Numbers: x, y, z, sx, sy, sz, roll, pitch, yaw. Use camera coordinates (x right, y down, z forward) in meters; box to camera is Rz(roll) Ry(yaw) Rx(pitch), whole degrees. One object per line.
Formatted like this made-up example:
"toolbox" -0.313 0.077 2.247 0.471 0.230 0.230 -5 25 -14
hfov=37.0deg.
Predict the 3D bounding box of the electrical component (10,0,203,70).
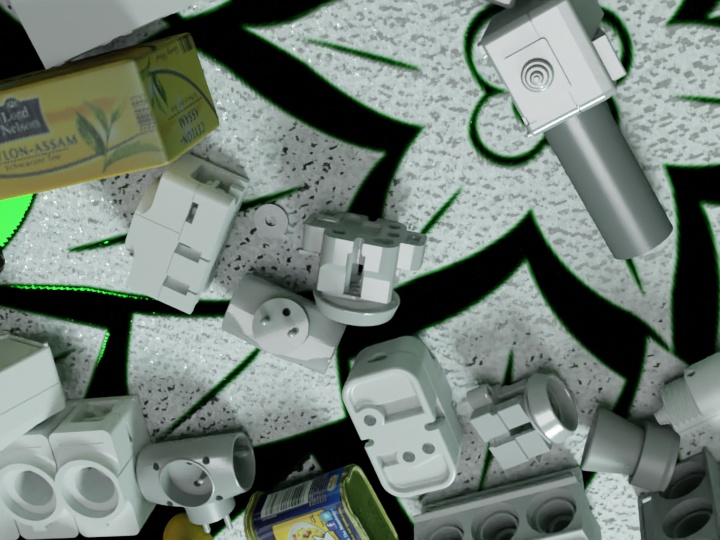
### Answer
"electrical component" -0.135 -0.194 0.643 0.150 0.061 0.089 -19 108 19

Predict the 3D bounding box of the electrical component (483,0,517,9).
"electrical component" 0.070 -0.197 0.604 0.066 0.047 0.076 21 116 4

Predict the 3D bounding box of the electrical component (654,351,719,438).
"electrical component" 0.228 0.078 0.690 0.081 0.043 0.043 -31 103 22

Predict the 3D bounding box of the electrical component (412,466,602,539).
"electrical component" 0.105 0.193 0.754 0.121 0.078 0.063 -19 129 19

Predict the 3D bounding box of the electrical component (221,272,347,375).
"electrical component" -0.051 0.036 0.715 0.077 0.079 0.043 24 91 1

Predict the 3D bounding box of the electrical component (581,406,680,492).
"electrical component" 0.180 0.119 0.716 0.055 0.045 0.045 16 115 10

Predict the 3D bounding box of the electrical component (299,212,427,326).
"electrical component" 0.000 0.000 0.699 0.078 0.058 0.057 11 112 7

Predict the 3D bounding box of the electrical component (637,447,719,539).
"electrical component" 0.225 0.180 0.691 0.079 0.121 0.063 -31 106 22

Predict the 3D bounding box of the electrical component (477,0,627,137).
"electrical component" 0.109 -0.121 0.601 0.061 0.096 0.061 -27 105 21

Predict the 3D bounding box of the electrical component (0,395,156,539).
"electrical component" -0.237 0.153 0.814 0.150 0.061 0.089 -6 111 15

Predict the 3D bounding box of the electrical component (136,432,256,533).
"electrical component" -0.116 0.162 0.801 0.077 0.044 0.079 -10 111 16

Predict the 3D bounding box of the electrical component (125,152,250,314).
"electrical component" -0.119 -0.026 0.717 0.056 0.050 0.089 24 116 0

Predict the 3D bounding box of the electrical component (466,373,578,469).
"electrical component" 0.112 0.099 0.724 0.055 0.048 0.066 -27 105 29

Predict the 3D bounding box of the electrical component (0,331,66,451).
"electrical component" -0.261 0.089 0.778 0.062 0.096 0.061 9 118 40

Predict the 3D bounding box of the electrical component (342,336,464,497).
"electrical component" 0.031 0.097 0.732 0.054 0.059 0.095 -18 108 19
